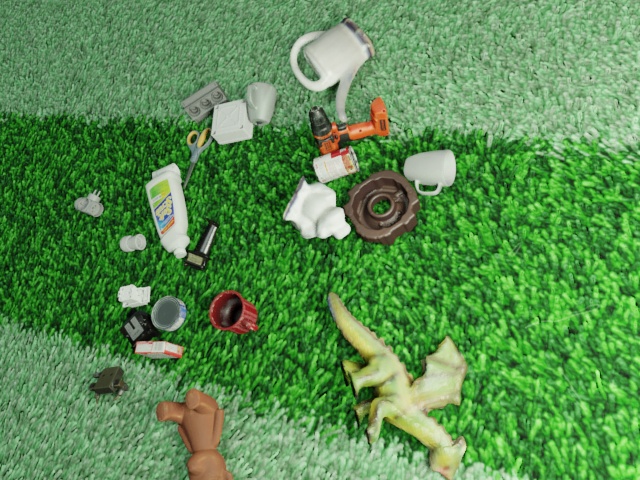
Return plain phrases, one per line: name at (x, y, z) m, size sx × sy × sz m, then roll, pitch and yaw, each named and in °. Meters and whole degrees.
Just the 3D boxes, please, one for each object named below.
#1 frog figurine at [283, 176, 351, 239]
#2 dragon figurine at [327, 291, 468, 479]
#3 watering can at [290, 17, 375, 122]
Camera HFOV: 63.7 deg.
frog figurine at (0.004, -0.062, 1.240) m, size 0.160 × 0.120 × 0.140 m, roll 27°, pitch 66°, yaw 3°
dragon figurine at (0.169, 0.264, 1.034) m, size 0.243 × 0.120 × 0.418 m, roll -13°, pitch 63°, yaw -3°
watering can at (0.053, -0.473, 1.395) m, size 0.224 × 0.102 × 0.354 m, roll -35°, pitch 58°, yaw 3°
